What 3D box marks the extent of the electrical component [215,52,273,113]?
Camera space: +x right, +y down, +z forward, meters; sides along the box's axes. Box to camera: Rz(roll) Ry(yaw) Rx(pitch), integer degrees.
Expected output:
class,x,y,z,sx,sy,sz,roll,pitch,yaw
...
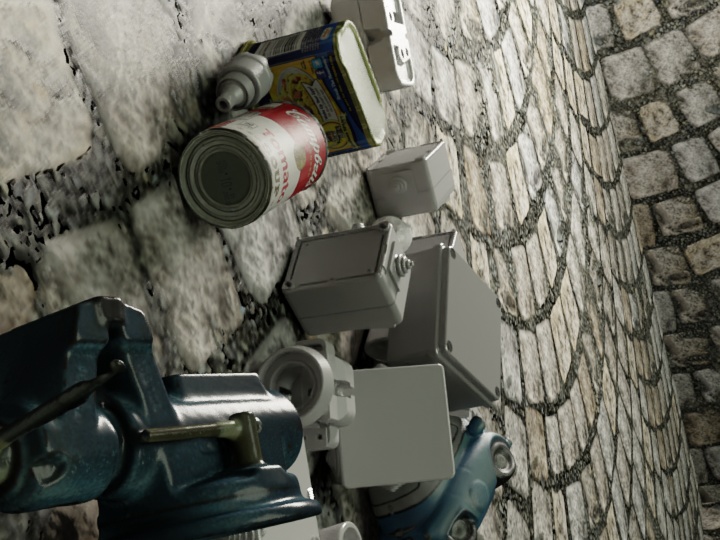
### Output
class,x,y,z,sx,sy,sz,roll,pitch,yaw
electrical component,-0.085,-0.128,0.757,0.061,0.035,0.035,-63,139,-54

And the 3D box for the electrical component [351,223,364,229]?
class,x,y,z,sx,sy,sz,roll,pitch,yaw
electrical component,0.000,0.000,0.906,0.043,0.043,0.081,33,51,-62

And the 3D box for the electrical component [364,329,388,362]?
class,x,y,z,sx,sy,sz,roll,pitch,yaw
electrical component,0.028,0.048,0.954,0.045,0.045,0.055,54,34,-49

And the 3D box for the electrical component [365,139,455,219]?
class,x,y,z,sx,sy,sz,roll,pitch,yaw
electrical component,0.049,-0.082,1.038,0.096,0.062,0.061,-48,126,-63

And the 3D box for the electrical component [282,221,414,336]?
class,x,y,z,sx,sy,sz,roll,pitch,yaw
electrical component,-0.002,0.009,0.825,0.061,0.096,0.061,-77,151,-45

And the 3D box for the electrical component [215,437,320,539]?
class,x,y,z,sx,sy,sz,roll,pitch,yaw
electrical component,-0.066,0.151,0.669,0.100,0.048,0.099,-11,92,-69

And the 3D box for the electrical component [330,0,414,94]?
class,x,y,z,sx,sy,sz,roll,pitch,yaw
electrical component,0.008,-0.210,0.994,0.054,0.059,0.095,-20,100,-68

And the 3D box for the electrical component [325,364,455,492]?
class,x,y,z,sx,sy,sz,roll,pitch,yaw
electrical component,0.021,0.122,0.839,0.048,0.100,0.099,135,-49,-74

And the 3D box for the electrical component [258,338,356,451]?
class,x,y,z,sx,sy,sz,roll,pitch,yaw
electrical component,-0.039,0.085,0.755,0.057,0.058,0.078,36,48,-65

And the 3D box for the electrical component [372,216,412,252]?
class,x,y,z,sx,sy,sz,roll,pitch,yaw
electrical component,0.033,-0.031,1.016,0.061,0.035,0.035,18,65,-69

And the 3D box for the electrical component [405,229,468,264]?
class,x,y,z,sx,sy,sz,roll,pitch,yaw
electrical component,0.066,0.014,1.042,0.096,0.062,0.061,-70,145,-52

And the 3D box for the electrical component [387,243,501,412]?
class,x,y,z,sx,sy,sz,roll,pitch,yaw
electrical component,0.074,0.052,0.924,0.109,0.056,0.108,43,42,-44

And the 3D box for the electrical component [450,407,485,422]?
class,x,y,z,sx,sy,sz,roll,pitch,yaw
electrical component,0.091,0.176,1.052,0.055,0.050,0.089,59,30,-42

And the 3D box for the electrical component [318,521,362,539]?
class,x,y,z,sx,sy,sz,roll,pitch,yaw
electrical component,-0.031,0.195,0.730,0.045,0.055,0.045,-9,90,-69
